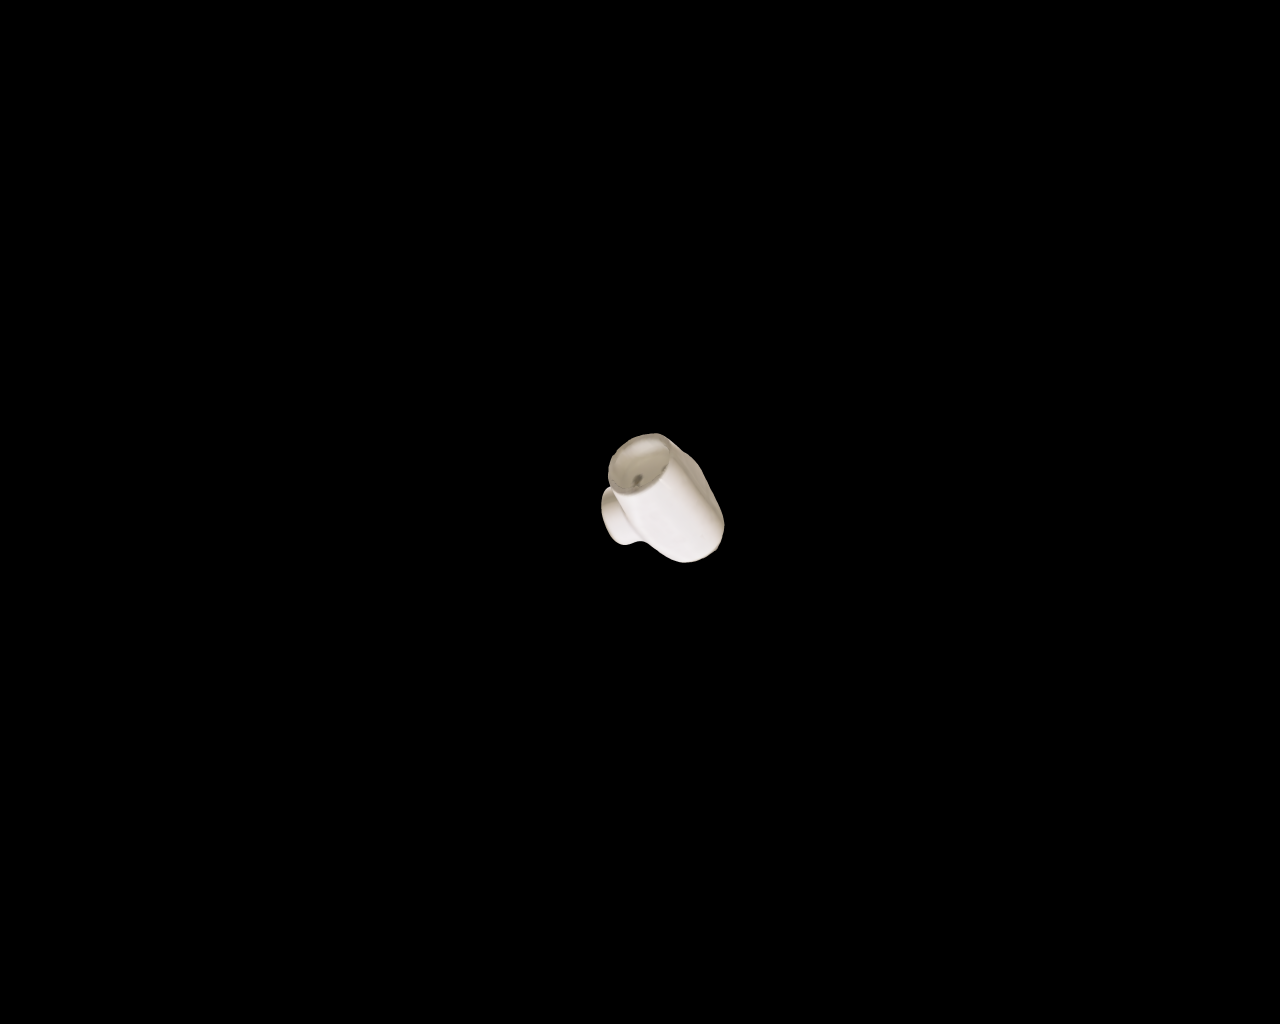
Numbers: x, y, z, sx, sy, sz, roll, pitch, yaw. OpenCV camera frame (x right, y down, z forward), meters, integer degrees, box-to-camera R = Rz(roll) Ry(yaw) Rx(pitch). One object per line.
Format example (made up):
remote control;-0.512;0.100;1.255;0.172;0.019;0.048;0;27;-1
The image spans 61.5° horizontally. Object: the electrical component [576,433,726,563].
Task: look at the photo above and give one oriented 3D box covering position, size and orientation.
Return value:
electrical component;0.001;-0.003;0.650;0.079;0.044;0.077;-17;-41;21
